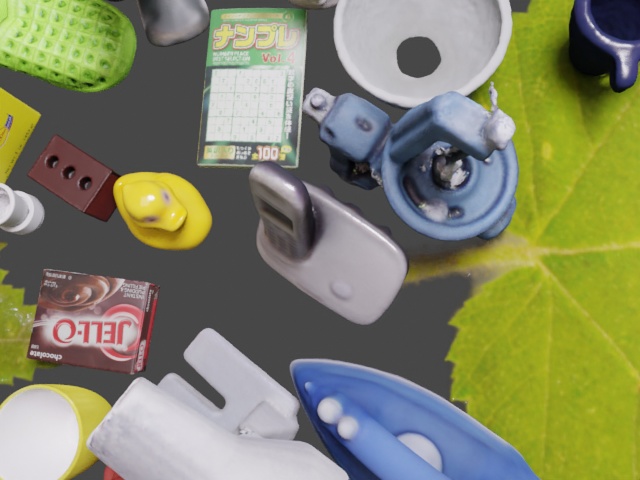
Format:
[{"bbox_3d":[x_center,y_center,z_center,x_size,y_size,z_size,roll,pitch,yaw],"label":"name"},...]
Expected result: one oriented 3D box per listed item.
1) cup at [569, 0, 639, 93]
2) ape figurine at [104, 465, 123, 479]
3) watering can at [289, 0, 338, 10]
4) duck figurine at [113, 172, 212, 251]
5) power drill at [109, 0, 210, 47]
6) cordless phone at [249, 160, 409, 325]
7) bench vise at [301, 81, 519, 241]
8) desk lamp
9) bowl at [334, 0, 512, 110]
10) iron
[{"bbox_3d":[0.272,-0.182,0.535,0.091,0.095,0.118,4,81,7],"label":"cup"},{"bbox_3d":[-0.165,0.226,0.515,0.077,0.092,0.076,31,85,11],"label":"ape figurine"},{"bbox_3d":[-0.015,-0.322,0.540,0.101,0.194,0.173,-25,79,2],"label":"watering can"},{"bbox_3d":[-0.165,-0.035,0.563,0.104,0.086,0.077,31,85,10],"label":"duck figurine"},{"bbox_3d":[-0.177,-0.279,0.543,0.075,0.208,0.229,-19,79,3],"label":"power drill"},{"bbox_3d":[0.004,0.002,0.487,0.147,0.185,0.094,31,85,11],"label":"cordless phone"},{"bbox_3d":[0.073,-0.070,0.474,0.207,0.220,0.121,11,82,8],"label":"bench vise"},{"bbox_3d":[-0.077,0.171,0.453,0.203,0.213,0.118,37,86,11],"label":"desk lamp"},{"bbox_3d":[0.098,-0.197,0.567,0.167,0.075,0.167,-1,80,6],"label":"bowl"},{"bbox_3d":[0.069,0.181,0.472,0.258,0.141,0.119,33,86,11],"label":"iron"}]
